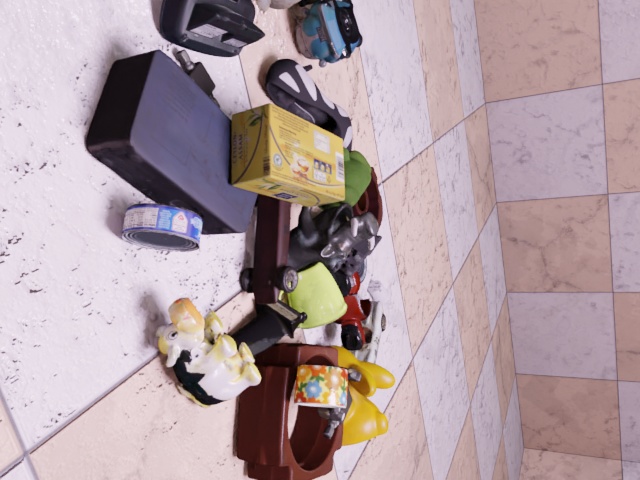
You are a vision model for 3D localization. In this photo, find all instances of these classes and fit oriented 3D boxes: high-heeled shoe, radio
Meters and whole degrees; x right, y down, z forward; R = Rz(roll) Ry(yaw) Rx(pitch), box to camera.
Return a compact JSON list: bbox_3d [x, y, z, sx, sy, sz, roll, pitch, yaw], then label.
[{"bbox_3d":[-0.015,-0.197,0.938,0.145,0.086,0.248,-50,125,-49],"label":"high-heeled shoe"},{"bbox_3d":[-0.163,-0.105,0.658,0.229,0.073,0.131,43,51,-51],"label":"radio"}]

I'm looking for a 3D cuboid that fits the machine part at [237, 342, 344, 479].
[{"bbox_3d":[-0.040,0.263,0.836,0.201,0.087,0.201,23,66,-60],"label":"machine part"}]

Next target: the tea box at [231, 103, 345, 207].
[{"bbox_3d":[-0.039,-0.107,0.722,0.169,0.068,0.098,13,72,-53],"label":"tea box"}]

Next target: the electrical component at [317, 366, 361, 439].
[{"bbox_3d":[0.030,0.244,0.831,0.102,0.045,0.078,-48,127,-53],"label":"electrical component"}]

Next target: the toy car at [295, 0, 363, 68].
[{"bbox_3d":[0.008,-0.375,0.971,0.109,0.103,0.162,70,27,-22],"label":"toy car"}]

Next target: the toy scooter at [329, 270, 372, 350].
[{"bbox_3d":[0.055,0.111,1.034,0.135,0.075,0.183,-34,108,-68],"label":"toy scooter"}]

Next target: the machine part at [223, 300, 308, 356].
[{"bbox_3d":[-0.086,0.130,0.788,0.139,0.084,0.039,-36,150,-48],"label":"machine part"}]

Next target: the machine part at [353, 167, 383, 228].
[{"bbox_3d":[0.072,-0.082,1.113,0.179,0.056,0.179,11,77,-60],"label":"machine part"}]

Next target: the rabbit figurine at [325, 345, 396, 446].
[{"bbox_3d":[0.046,0.269,0.957,0.122,0.162,0.173,-4,73,-50],"label":"rabbit figurine"}]

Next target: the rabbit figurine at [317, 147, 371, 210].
[{"bbox_3d":[-0.011,-0.119,0.892,0.170,0.121,0.159,41,20,-9],"label":"rabbit figurine"}]

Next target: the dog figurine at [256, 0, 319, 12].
[{"bbox_3d":[-0.045,-0.423,0.901,0.172,0.121,0.190,-55,165,-1],"label":"dog figurine"}]

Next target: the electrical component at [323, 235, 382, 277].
[{"bbox_3d":[0.038,0.003,0.973,0.058,0.115,0.134,-61,171,31],"label":"electrical component"}]

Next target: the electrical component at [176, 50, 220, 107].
[{"bbox_3d":[-0.167,-0.200,0.710,0.093,0.021,0.063,62,38,-40],"label":"electrical component"}]

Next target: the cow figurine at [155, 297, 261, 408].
[{"bbox_3d":[-0.150,0.140,0.655,0.167,0.098,0.068,56,-2,-40],"label":"cow figurine"}]

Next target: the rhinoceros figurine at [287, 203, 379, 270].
[{"bbox_3d":[-0.002,-0.003,0.835,0.073,0.190,0.112,44,31,-48],"label":"rhinoceros figurine"}]

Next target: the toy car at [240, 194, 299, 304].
[{"bbox_3d":[-0.069,-0.005,0.803,0.053,0.089,0.202,18,70,-56],"label":"toy car"}]

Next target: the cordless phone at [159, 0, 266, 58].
[{"bbox_3d":[-0.156,-0.345,0.709,0.146,0.089,0.184,-12,87,-61],"label":"cordless phone"}]

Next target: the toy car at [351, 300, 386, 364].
[{"bbox_3d":[0.083,0.212,1.085,0.056,0.074,0.202,59,38,-47],"label":"toy car"}]
